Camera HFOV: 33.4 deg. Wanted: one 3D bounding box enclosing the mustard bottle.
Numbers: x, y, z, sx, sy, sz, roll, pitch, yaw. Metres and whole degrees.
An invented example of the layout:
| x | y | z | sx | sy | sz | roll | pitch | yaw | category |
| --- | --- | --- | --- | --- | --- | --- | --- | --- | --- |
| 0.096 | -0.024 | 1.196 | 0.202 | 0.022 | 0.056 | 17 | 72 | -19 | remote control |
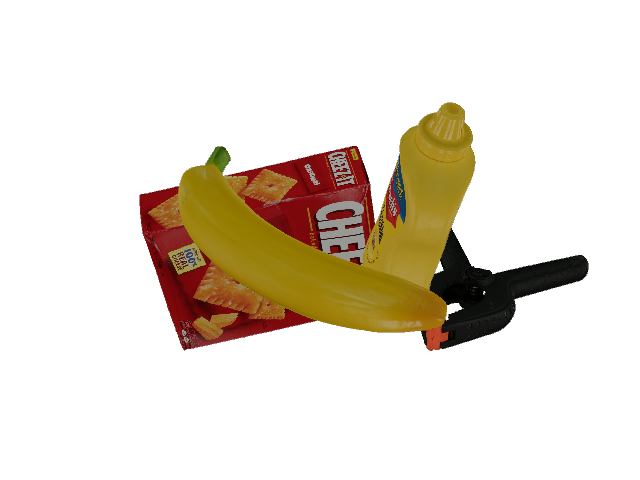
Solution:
| x | y | z | sx | sy | sz | roll | pitch | yaw | category |
| --- | --- | --- | --- | --- | --- | --- | --- | --- | --- |
| 0.078 | -0.031 | 0.828 | 0.058 | 0.096 | 0.192 | 10 | -41 | -5 | mustard bottle |

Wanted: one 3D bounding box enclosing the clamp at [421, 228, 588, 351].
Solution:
| x | y | z | sx | sy | sz | roll | pitch | yaw | category |
| --- | --- | --- | --- | --- | --- | --- | --- | --- | --- |
| 0.142 | 0.041 | 1.027 | 0.165 | 0.036 | 0.209 | 19 | 33 | 32 | clamp |

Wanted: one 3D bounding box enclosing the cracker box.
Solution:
| x | y | z | sx | sy | sz | roll | pitch | yaw | category |
| --- | --- | --- | --- | --- | --- | --- | --- | --- | --- |
| -0.052 | 0.012 | 1.036 | 0.213 | 0.164 | 0.072 | -12 | 42 | -2 | cracker box |

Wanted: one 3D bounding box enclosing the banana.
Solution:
| x | y | z | sx | sy | sz | roll | pitch | yaw | category |
| --- | --- | --- | --- | --- | --- | --- | --- | --- | --- |
| -0.021 | 0.003 | 0.597 | 0.069 | 0.037 | 0.198 | -37 | 55 | -24 | banana |
